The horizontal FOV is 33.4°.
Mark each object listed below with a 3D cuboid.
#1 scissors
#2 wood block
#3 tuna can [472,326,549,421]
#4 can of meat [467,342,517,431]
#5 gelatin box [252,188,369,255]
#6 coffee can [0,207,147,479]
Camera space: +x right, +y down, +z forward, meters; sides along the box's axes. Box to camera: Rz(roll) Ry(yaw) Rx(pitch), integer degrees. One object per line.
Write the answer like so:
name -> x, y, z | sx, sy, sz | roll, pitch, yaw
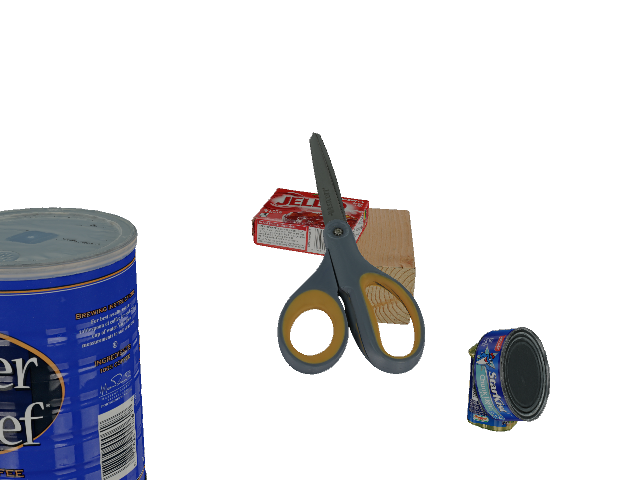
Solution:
scissors -> -0.003, 0.009, 0.677 | 0.096, 0.202, 0.016 | -20, -38, -14
wood block -> 0.087, 0.033, 1.562 | 0.091, 0.090, 0.206 | 4, 25, 0
tuna can -> 0.176, 0.123, 0.982 | 0.034, 0.086, 0.085 | -10, -6, 40
can of meat -> 0.202, 0.158, 1.196 | 0.058, 0.084, 0.101 | 9, 13, 26
gelatin box -> -0.008, -0.017, 0.948 | 0.089, 0.030, 0.073 | 9, 26, 13
coffee can -> -0.142, 0.063, 0.542 | 0.103, 0.140, 0.103 | 0, 17, 0
